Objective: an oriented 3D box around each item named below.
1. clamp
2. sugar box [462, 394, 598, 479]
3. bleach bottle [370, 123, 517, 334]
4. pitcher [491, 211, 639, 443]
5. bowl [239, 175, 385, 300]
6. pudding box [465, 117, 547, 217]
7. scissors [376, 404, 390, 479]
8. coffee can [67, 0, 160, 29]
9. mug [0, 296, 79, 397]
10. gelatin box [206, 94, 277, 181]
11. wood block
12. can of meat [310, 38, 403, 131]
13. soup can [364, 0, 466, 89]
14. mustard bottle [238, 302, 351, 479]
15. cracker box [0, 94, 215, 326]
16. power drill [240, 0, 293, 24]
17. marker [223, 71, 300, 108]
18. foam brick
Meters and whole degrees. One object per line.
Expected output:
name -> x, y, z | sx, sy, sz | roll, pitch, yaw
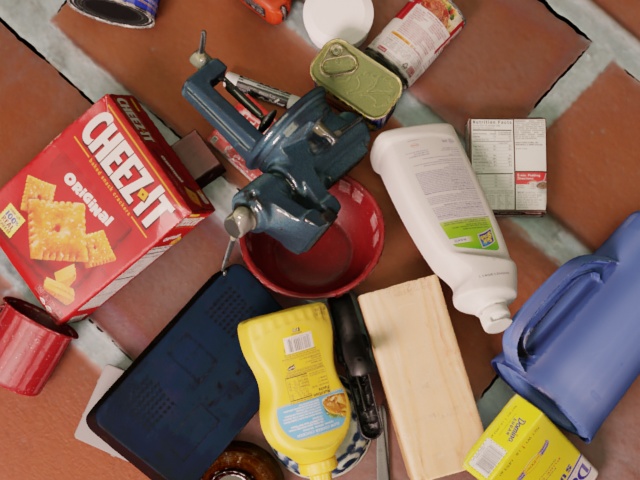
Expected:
clamp -> 0.035, 0.116, 1.148 | 0.039, 0.120, 0.171 | -10, 51, -9
sugar box -> 0.224, 0.240, 1.118 | 0.093, 0.176, 0.048 | -50, 43, -4
bleach bottle -> 0.138, -0.011, 1.140 | 0.102, 0.068, 0.251 | -10, 56, -13
pitcher -> 0.303, 0.082, 1.145 | 0.145, 0.149, 0.242 | 40, 83, 11
bowl -> -0.008, 0.001, 1.189 | 0.162, 0.055, 0.162 | -1, 64, 2
pudding box -> 0.212, -0.083, 1.215 | 0.090, 0.039, 0.113 | 0, 82, 2
scissors -> 0.089, 0.293, 1.188 | 0.096, 0.016, 0.202 | 14, 84, 2
coffee can -> -0.224, -0.326, 1.220 | 0.103, 0.103, 0.140 | 11, 84, 2
mug -> -0.336, 0.115, 1.188 | 0.117, 0.093, 0.081 | 30, 90, 35
gelatin box -> -0.074, -0.113, 1.229 | 0.089, 0.030, 0.073 | 41, 86, 5
wood block -> 0.112, 0.150, 1.165 | 0.090, 0.091, 0.206 | -16, 84, -1
can of meat -> 0.040, -0.172, 1.206 | 0.102, 0.084, 0.057 | 35, 85, 5
soup can -> 0.108, -0.231, 1.219 | 0.068, 0.068, 0.102 | 42, 87, 5
mustard bottle -> -0.018, 0.167, 1.110 | 0.096, 0.058, 0.191 | -13, 88, -28
cracker box -> -0.249, -0.032, 1.174 | 0.214, 0.072, 0.164 | -38, 83, 17
power drill -> -0.043, -0.362, 1.242 | 0.184, 0.057, 0.187 | 39, 86, 5
marker -> -0.053, -0.168, 1.240 | 0.121, 0.020, 0.020 | 20, 84, 3
foam brick -> -0.155, -0.081, 1.216 | 0.078, 0.053, 0.051 | -36, 84, -2
